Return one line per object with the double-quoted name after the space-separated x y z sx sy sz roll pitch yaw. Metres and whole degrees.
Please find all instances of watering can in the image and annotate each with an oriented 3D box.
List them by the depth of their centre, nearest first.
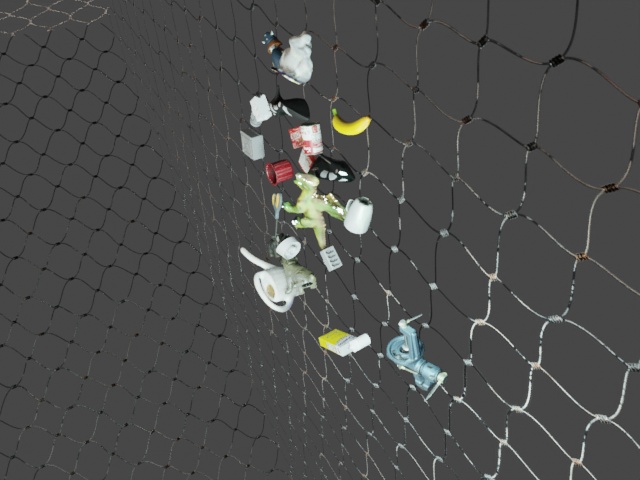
-0.207 0.162 2.307 0.102 0.225 0.353 -50 61 39 "watering can"

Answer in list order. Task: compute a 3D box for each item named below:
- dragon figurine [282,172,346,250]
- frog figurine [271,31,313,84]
0.006 -0.092 1.836 0.244 0.124 0.403 14 145 48 "dragon figurine"
-0.066 -0.590 1.654 0.158 0.122 0.140 -59 37 14 "frog figurine"
